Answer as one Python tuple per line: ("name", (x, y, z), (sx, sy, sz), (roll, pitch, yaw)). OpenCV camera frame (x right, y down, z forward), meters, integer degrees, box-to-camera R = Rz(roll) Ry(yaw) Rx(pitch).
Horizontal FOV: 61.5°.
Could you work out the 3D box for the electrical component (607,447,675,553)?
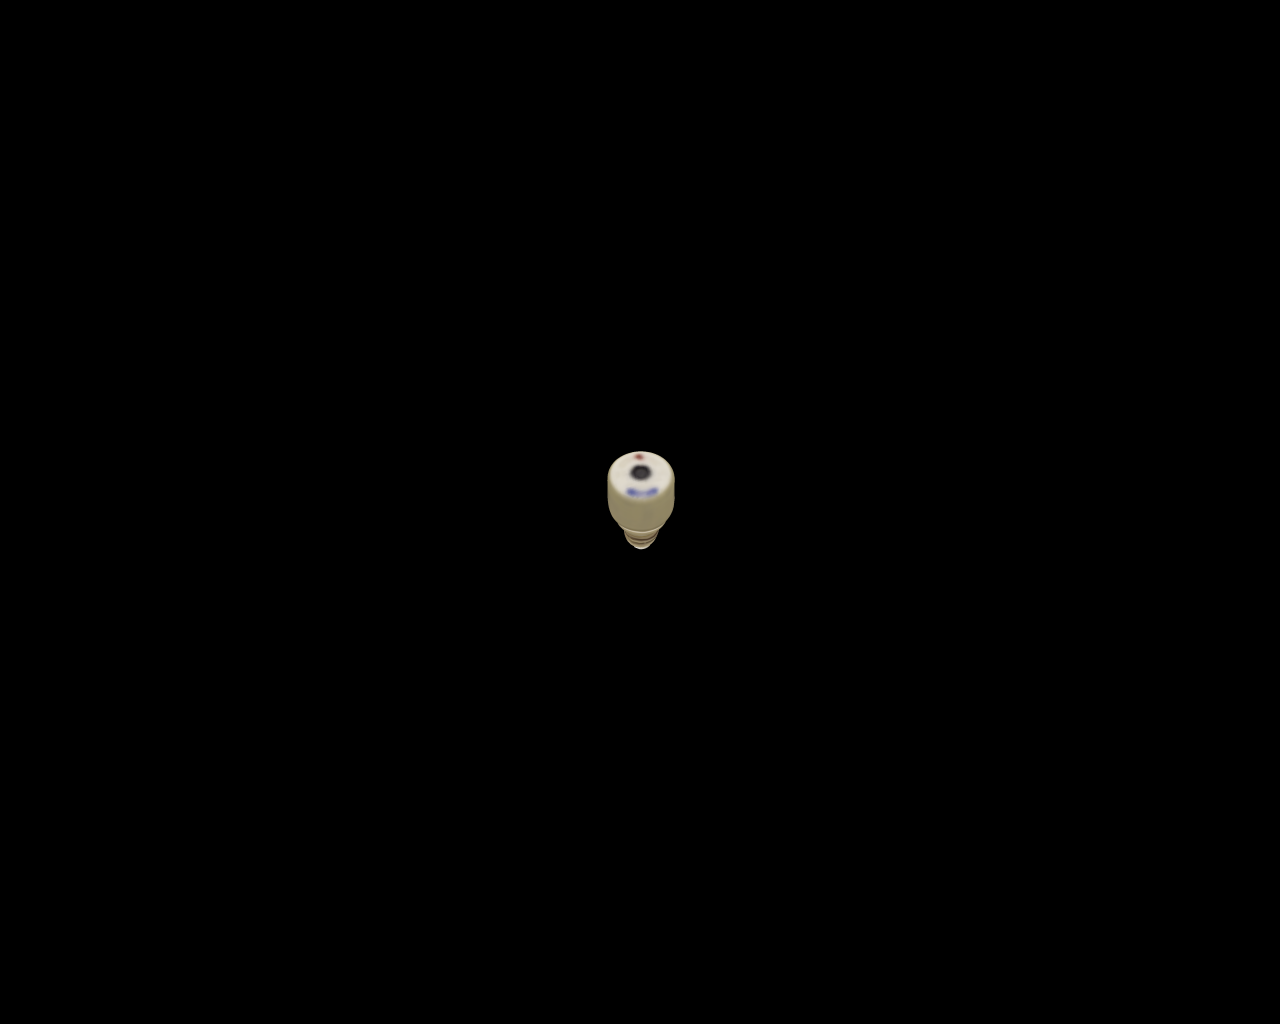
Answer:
("electrical component", (0.001, -0.003, 0.650), (0.040, 0.040, 0.078), (0, -38, 0))
